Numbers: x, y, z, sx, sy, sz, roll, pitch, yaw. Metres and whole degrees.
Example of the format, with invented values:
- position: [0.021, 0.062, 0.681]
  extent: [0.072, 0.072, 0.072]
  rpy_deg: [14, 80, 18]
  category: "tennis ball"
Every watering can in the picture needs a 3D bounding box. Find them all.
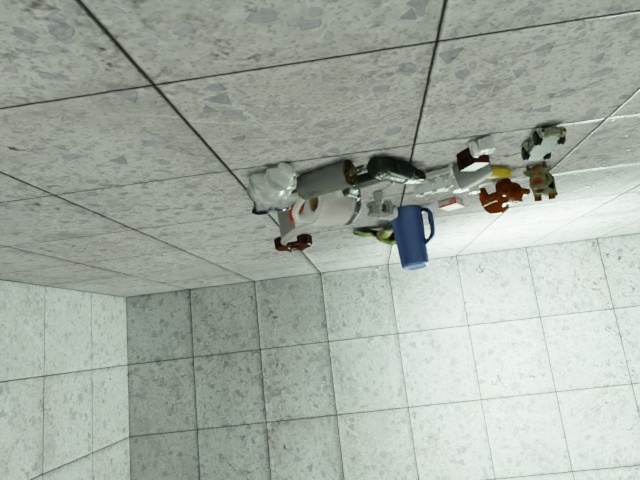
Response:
- position: [0.005, -0.086, 1.711]
  extent: [0.224, 0.106, 0.340]
  rpy_deg: [1, -33, -25]
  category: "watering can"

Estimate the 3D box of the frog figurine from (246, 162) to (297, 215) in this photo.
- position: [-0.131, -0.160, 1.430]
  extent: [0.137, 0.156, 0.126]
  rpy_deg: [6, 39, -14]
  category: "frog figurine"

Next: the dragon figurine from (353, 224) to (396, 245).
- position: [0.265, -0.025, 2.326]
  extent: [0.242, 0.123, 0.408]
  rpy_deg: [-3, -10, 27]
  category: "dragon figurine"
